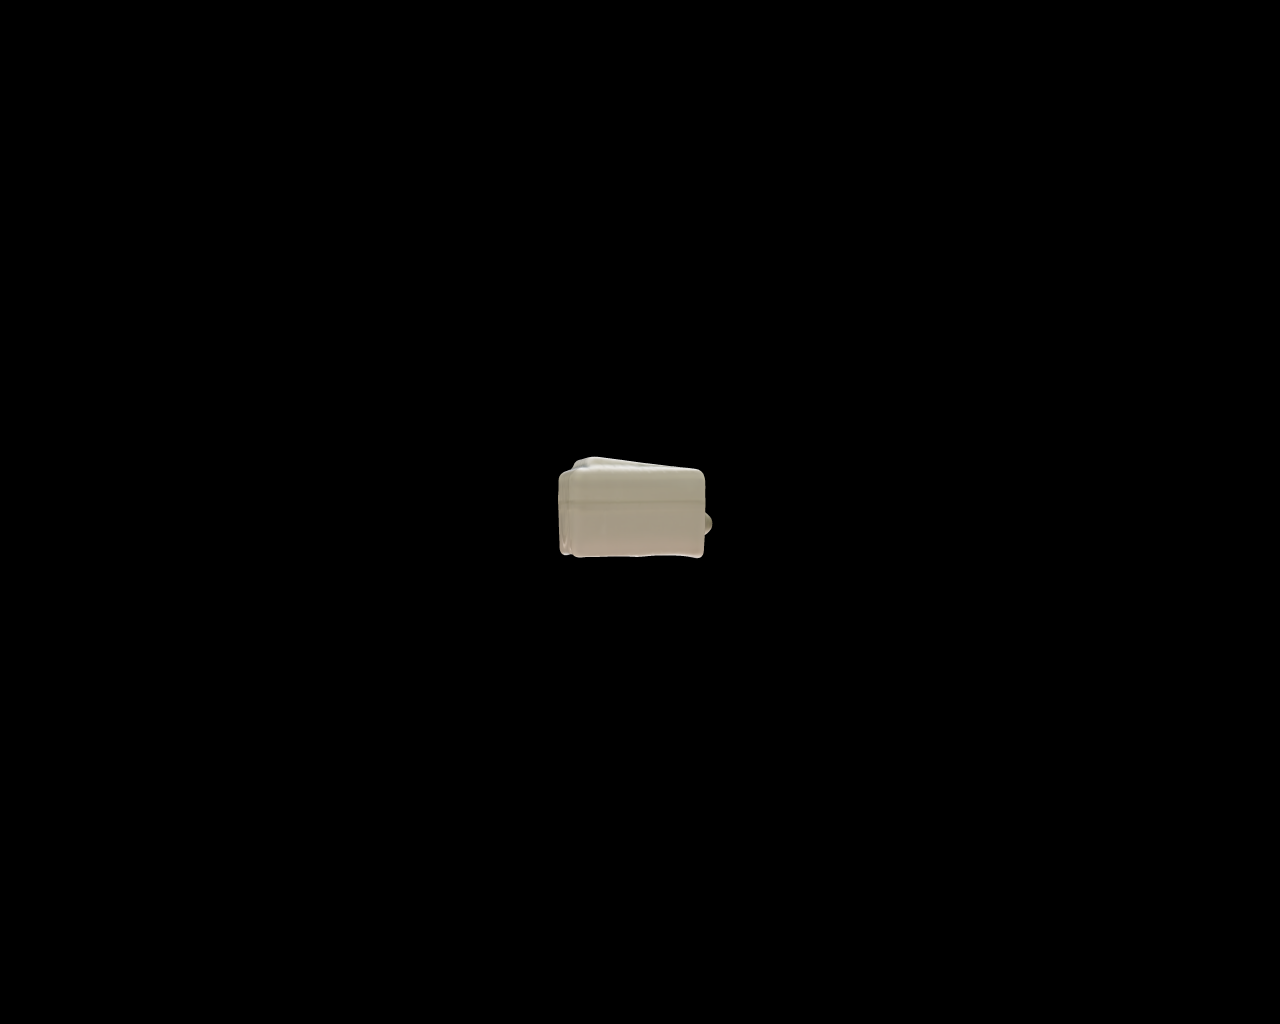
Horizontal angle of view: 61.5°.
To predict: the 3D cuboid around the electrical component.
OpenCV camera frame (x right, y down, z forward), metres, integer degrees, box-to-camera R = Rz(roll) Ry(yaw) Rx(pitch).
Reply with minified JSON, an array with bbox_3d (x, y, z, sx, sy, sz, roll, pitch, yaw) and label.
[{"bbox_3d":[0.001,-0.003,0.650,0.096,0.061,0.061,0,0,-13],"label":"electrical component"}]
